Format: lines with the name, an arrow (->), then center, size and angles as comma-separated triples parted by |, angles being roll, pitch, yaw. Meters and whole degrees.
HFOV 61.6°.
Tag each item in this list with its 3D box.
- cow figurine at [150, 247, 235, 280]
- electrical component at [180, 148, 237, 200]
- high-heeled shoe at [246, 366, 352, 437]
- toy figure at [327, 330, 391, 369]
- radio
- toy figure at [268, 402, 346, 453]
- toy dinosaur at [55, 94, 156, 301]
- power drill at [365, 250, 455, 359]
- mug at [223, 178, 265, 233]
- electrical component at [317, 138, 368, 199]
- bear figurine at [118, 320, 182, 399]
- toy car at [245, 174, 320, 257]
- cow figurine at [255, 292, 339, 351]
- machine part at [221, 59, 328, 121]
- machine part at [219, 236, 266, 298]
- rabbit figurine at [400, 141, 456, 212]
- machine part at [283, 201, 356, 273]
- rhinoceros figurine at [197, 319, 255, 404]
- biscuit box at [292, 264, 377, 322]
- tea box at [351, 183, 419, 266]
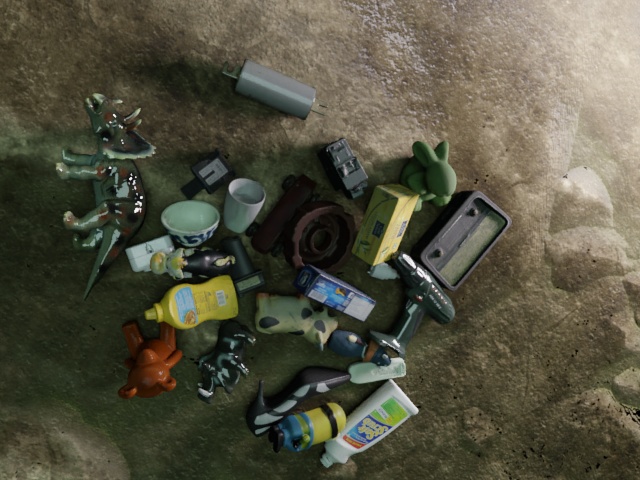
cow figurine -> -0.264, 0.050, 1.123 | 0.167, 0.098, 0.068 | -2, 91, -49
electrical component -> -0.249, -0.137, 1.171 | 0.119, 0.048, 0.074 | -36, 100, -12
high-heeled shoe -> -0.047, 0.377, 1.239 | 0.249, 0.086, 0.145 | -2, 104, -12
toy figure -> 0.095, 0.254, 1.258 | 0.154, 0.064, 0.058 | 19, 73, -4
radio -> 0.335, -0.004, 1.292 | 0.131, 0.073, 0.229 | 42, 84, -12
toy figure -> -0.023, 0.422, 1.207 | 0.180, 0.089, 0.082 | -1, 50, -32
toy dinosaur -> -0.426, -0.088, 1.109 | 0.192, 0.131, 0.404 | -7, 101, -11
power drill -> 0.198, 0.161, 1.264 | 0.232, 0.086, 0.207 | 38, 82, -25
mug -> -0.170, -0.076, 1.173 | 0.081, 0.109, 0.107 | 22, 130, -7
electrical component -> 0.052, -0.156, 1.202 | 0.058, 0.115, 0.134 | -30, 97, -7
bear figurine -> -0.352, 0.239, 1.101 | 0.120, 0.196, 0.131 | -9, 95, -8
toy car -> -0.082, -0.056, 1.211 | 0.089, 0.053, 0.202 | 35, 85, 8
cow figurine -> -0.051, 0.182, 1.218 | 0.195, 0.085, 0.127 | 4, 87, -15
machine part -> -0.097, -0.328, 1.178 | 0.243, 0.079, 0.079 | 19, 90, -14
machine part -> -0.177, 0.055, 1.207 | 0.084, 0.039, 0.138 | -24, 100, -1
rabbit figurine -> 0.261, -0.144, 1.218 | 0.121, 0.170, 0.159 | -2, 95, -13
machine part -> -0.002, -0.004, 1.196 | 0.179, 0.056, 0.179 | -14, 117, -29
rhinoceros figurine -> -0.213, 0.272, 1.195 | 0.112, 0.073, 0.190 | 20, 89, -14
biscuit box -> 0.034, 0.119, 1.199 | 0.202, 0.063, 0.059 | 29, 95, -39
tea box -> 0.145, -0.036, 1.203 | 0.098, 0.068, 0.169 | -16, 130, -50
